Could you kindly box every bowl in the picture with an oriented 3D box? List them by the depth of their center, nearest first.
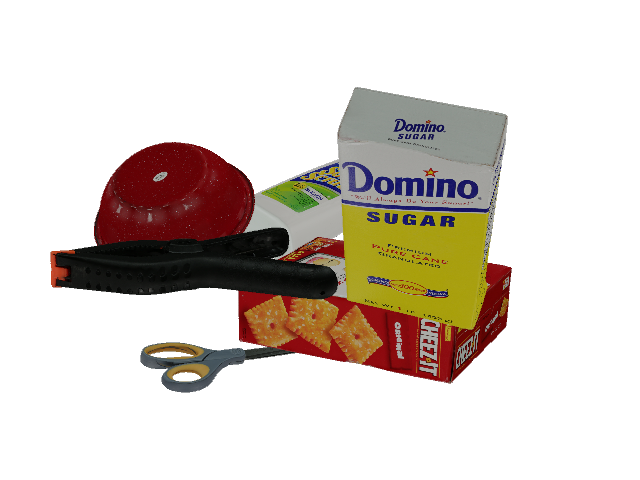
[{"bbox_3d":[-0.147,-0.044,1.022,0.162,0.162,0.055,0,-43,13],"label":"bowl"}]

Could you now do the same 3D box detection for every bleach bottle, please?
[{"bbox_3d":[0.024,-0.062,1.307,0.250,0.068,0.103,-31,44,-33],"label":"bleach bottle"}]

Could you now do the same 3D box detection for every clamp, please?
[{"bbox_3d":[-0.097,0.020,0.816,0.209,0.036,0.165,-3,12,-22],"label":"clamp"}]

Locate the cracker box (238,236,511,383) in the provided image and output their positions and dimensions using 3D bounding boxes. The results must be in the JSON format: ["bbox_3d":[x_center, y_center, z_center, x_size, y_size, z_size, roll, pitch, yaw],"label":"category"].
[{"bbox_3d":[0.053,0.061,1.010,0.214,0.072,0.164,9,18,26],"label":"cracker box"}]

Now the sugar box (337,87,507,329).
[{"bbox_3d":[0.061,-0.014,0.667,0.093,0.048,0.176,12,-32,13],"label":"sugar box"}]

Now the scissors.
[{"bbox_3d":[-0.099,0.139,1.191,0.201,0.016,0.096,3,25,-15],"label":"scissors"}]
